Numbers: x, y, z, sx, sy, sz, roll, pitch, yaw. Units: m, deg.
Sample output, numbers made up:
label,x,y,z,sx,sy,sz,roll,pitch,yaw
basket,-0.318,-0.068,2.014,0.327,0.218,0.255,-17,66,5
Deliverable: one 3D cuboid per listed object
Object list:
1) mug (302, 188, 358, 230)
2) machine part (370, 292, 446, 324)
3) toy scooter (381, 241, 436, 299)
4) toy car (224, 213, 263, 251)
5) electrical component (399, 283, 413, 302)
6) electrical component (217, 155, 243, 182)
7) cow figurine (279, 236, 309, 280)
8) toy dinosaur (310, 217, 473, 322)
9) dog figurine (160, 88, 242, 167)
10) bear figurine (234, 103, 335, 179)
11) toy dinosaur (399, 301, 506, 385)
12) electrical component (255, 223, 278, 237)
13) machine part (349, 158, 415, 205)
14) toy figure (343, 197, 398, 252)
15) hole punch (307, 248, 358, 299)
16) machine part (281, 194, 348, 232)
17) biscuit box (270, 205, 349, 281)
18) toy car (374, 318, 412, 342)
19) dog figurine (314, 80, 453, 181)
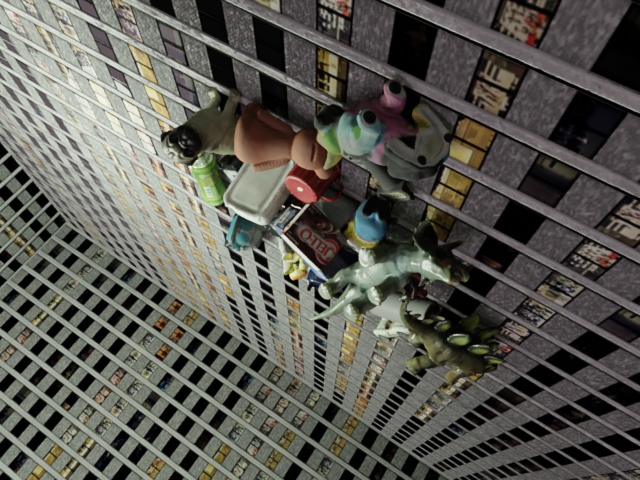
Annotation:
label,x,y,z,sx,sy,sz,roll,pitch,yaw
mug,0.011,-0.065,1.167,0.107,0.081,0.109,41,133,1
machine part,0.211,0.174,1.355,0.243,0.079,0.079,14,148,43
toy scooter,0.186,0.075,1.207,0.184,0.075,0.135,16,149,31
toy car,-0.221,-0.010,1.586,0.103,0.109,0.161,19,166,-4
electrical component,0.181,0.105,1.305,0.078,0.045,0.102,4,141,49
electrical component,-0.188,-0.169,1.298,0.119,0.048,0.074,8,144,48
cow figurine,-0.068,0.032,1.326,0.167,0.068,0.098,89,165,-61
toy dinosaur,0.127,0.069,1.087,0.405,0.192,0.131,-31,81,57
dog figurine,-0.223,-0.198,1.111,0.121,0.190,0.172,7,145,49
bear figurine,-0.060,-0.190,1.031,0.196,0.132,0.120,4,114,2
toy dinosaur,0.295,0.235,1.224,0.471,0.105,0.198,26,137,-37
electrical component,-0.125,-0.064,1.399,0.134,0.058,0.114,13,150,44
machine part,0.113,-0.118,0.990,0.138,0.039,0.084,43,165,-20
toy figure,0.107,-0.031,1.090,0.082,0.089,0.180,45,159,14
hole punch,0.040,0.078,1.352,0.116,0.142,0.092,28,162,-17
machine part,-0.014,-0.041,1.289,0.179,0.056,0.179,29,155,15
biscuit box,-0.021,0.013,1.185,0.202,0.063,0.059,49,165,-33
toy car,0.211,0.231,1.465,0.056,0.073,0.202,39,157,-6
dog figurine,0.085,-0.157,0.873,0.191,0.108,0.219,39,161,-12
